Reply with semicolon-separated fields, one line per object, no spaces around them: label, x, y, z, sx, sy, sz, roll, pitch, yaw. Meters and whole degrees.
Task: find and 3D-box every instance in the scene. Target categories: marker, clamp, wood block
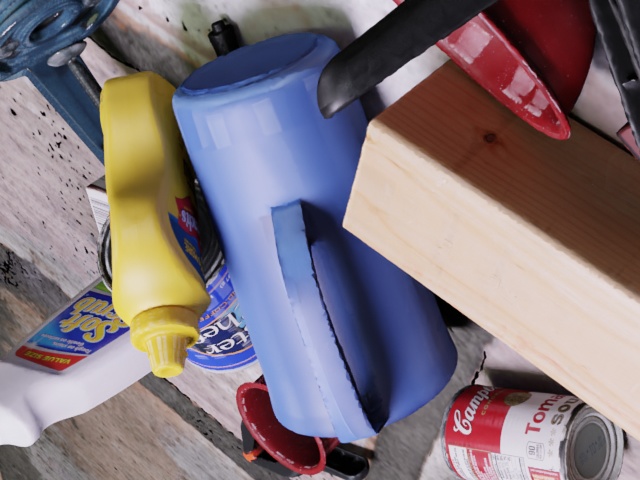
marker;-0.049;-0.096;0.744;0.020;0.020;0.121;8;129;45
clamp;0.110;-0.110;0.416;0.164;0.210;0.036;25;174;-11
clamp;-0.022;0.187;0.975;0.120;0.039;0.172;51;152;8
wood block;0.125;0.000;0.573;0.206;0.090;0.090;37;144;19

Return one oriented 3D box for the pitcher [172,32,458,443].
pitcher;-0.004;0.001;0.682;0.149;0.144;0.243;10;127;50

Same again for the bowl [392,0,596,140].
bowl;0.076;-0.121;0.501;0.162;0.055;0.162;45;-175;-5

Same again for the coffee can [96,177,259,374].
coffee can;-0.089;0.029;0.796;0.103;0.102;0.140;30;166;27

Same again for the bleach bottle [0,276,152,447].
bleach bottle;-0.185;0.093;0.877;0.103;0.250;0.068;28;141;29

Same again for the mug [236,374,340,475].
mug;0.001;0.128;0.851;0.117;0.081;0.093;4;126;47

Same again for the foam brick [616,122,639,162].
foam brick;0.189;-0.042;0.492;0.078;0.052;0.051;50;147;-3

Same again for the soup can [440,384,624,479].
soup can;0.140;0.134;0.709;0.102;0.068;0.068;-1;122;49

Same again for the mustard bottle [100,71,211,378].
mustard bottle;-0.102;-0.005;0.668;0.096;0.058;0.191;77;-176;-60

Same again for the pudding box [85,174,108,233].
pudding box;-0.131;-0.016;0.854;0.039;0.089;0.113;23;138;31
